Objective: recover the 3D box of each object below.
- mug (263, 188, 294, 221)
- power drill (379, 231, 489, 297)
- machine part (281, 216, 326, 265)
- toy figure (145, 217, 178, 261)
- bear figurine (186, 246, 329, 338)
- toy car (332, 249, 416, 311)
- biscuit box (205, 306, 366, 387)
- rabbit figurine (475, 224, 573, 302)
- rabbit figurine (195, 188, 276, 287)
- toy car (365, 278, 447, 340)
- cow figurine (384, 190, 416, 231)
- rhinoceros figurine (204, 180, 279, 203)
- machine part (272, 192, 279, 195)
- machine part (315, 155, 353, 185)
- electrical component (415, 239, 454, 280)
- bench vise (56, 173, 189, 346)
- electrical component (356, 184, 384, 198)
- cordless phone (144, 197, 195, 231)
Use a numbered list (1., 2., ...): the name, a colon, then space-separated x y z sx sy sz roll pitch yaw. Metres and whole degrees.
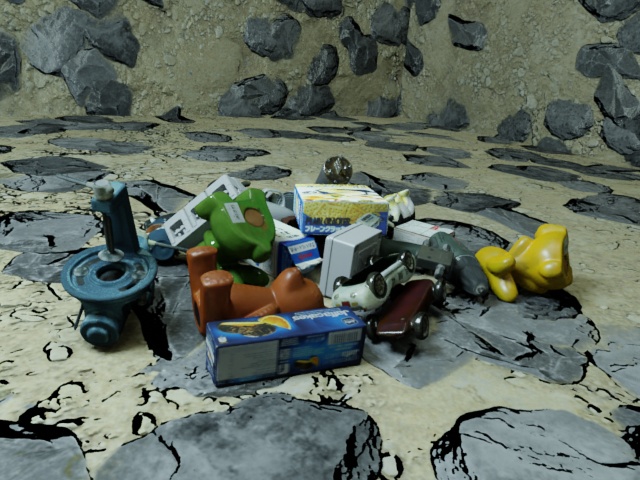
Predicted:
1. mug: -0.104 -0.055 1.154 0.107 0.109 0.081 7 9 -39
2. power drill: 0.192 0.035 1.002 0.207 0.085 0.232 2 20 4
3. machine part: -0.002 -0.003 1.096 0.179 0.056 0.179 4 21 -2
4. toy figure: -0.302 -0.004 1.018 0.058 0.064 0.155 -37 23 -5
5. bear figurine: -0.078 0.074 0.758 0.196 0.131 0.120 -9 28 -19
6. toy car: 0.087 0.062 0.831 0.074 0.056 0.202 -10 9 33
7. biscuit box: -0.042 0.133 0.693 0.203 0.059 0.063 -3 21 -23
8. rabbit figurine: 0.363 0.052 0.990 0.173 0.121 0.162 2 24 35
9. rabbit figurine: -0.145 0.016 0.893 0.121 0.170 0.159 -23 77 -49
10. toy car: 0.135 0.108 0.817 0.089 0.053 0.202 -3 16 24
11. cow figurine: 0.160 -0.052 1.243 0.068 0.098 0.167 -19 6 44
12. rhinoceros figurine: -0.189 -0.097 1.286 0.190 0.073 0.112 5 18 1
13. machine part: -0.062 -0.106 1.398 0.139 0.039 0.084 -6 28 -33
14. machine part: 0.032 -0.153 1.385 0.079 0.079 0.243 2 -11 -10
15. electrical component: 0.194 0.032 0.917 0.063 0.021 0.094 14 37 13
16. bench vise: -0.273 0.014 0.735 0.129 0.240 0.224 11 36 6
17. electrical component: 0.130 -0.094 1.362 0.119 0.074 0.048 21 24 32
18. cordless phone: -0.275 -0.039 1.125 0.184 0.088 0.147 -13 24 -14
